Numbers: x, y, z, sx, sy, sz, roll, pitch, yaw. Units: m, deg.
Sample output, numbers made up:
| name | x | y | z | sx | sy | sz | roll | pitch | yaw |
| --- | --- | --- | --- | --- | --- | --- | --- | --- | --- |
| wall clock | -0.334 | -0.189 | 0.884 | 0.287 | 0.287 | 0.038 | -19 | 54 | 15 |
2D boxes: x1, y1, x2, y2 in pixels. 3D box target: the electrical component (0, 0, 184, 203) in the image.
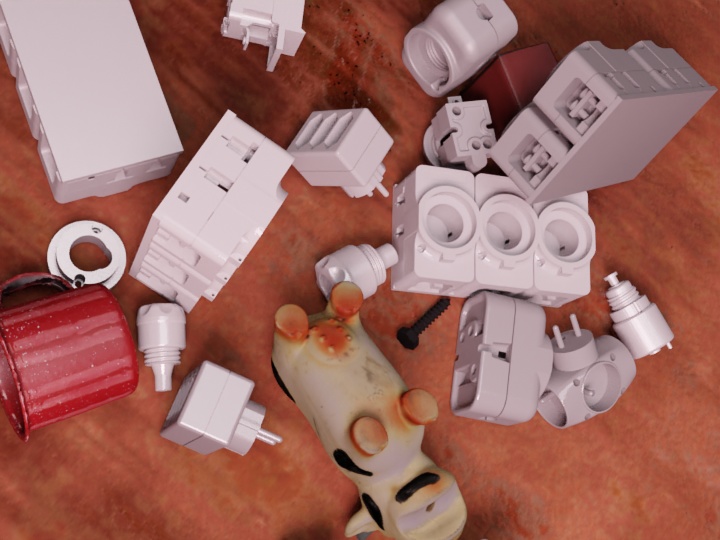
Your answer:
| name | x | y | z | sx | sy | sz | roll | pitch | yaw |
| --- | --- | --- | --- | --- | --- | --- | --- | --- | --- |
| electrical component | -0.199 | -0.134 | 0.783 | 0.089 | 0.062 | 0.150 | -18 | 83 | -22 |

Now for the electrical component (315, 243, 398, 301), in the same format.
| name | x | y | z | sx | sy | sz | roll | pitch | yaw |
| --- | --- | --- | --- | --- | --- | --- | --- | --- | --- |
| electrical component | 0.000 | 0.000 | 0.828 | 0.062 | 0.043 | 0.043 | -28 | 87 | -24 |

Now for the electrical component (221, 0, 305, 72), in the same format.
| name | x | y | z | sx | sy | sz | roll | pitch | yaw |
| --- | --- | --- | --- | --- | --- | --- | --- | --- | --- |
| electrical component | -0.076 | -0.205 | 0.855 | 0.064 | 0.042 | 0.081 | 10 | 73 | -14 |

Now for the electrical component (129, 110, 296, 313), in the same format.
| name | x | y | z | sx | sy | sz | roll | pitch | yaw |
| --- | --- | --- | --- | --- | --- | --- | --- | --- | --- |
| electrical component | -0.102 | -0.032 | 0.743 | 0.062 | 0.150 | 0.089 | 34 | 68 | -7 |

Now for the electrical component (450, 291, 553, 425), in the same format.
| name | x | y | z | sx | sy | sz | roll | pitch | yaw |
| --- | --- | --- | --- | --- | --- | --- | --- | --- | --- |
| electrical component | 0.112 | 0.071 | 0.841 | 0.059 | 0.054 | 0.095 | 13 | 72 | -16 |

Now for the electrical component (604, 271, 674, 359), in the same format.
| name | x | y | z | sx | sy | sz | roll | pitch | yaw |
| --- | --- | --- | --- | --- | --- | --- | --- | --- | --- |
| electrical component | 0.228 | 0.038 | 0.897 | 0.040 | 0.040 | 0.078 | -29 | 87 | -23 |

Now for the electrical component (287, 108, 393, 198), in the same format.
| name | x | y | z | sx | sy | sz | roll | pitch | yaw |
| --- | --- | --- | --- | --- | --- | --- | --- | --- | --- |
| electrical component | -0.006 | -0.083 | 0.839 | 0.076 | 0.066 | 0.047 | 47 | 64 | -34 |

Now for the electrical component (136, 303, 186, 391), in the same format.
| name | x | y | z | sx | sy | sz | roll | pitch | yaw |
| --- | --- | --- | --- | --- | --- | --- | --- | --- | --- |
| electrical component | -0.142 | 0.056 | 0.770 | 0.035 | 0.035 | 0.061 | 0 | 78 | -19 |

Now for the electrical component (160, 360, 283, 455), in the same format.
| name | x | y | z | sx | sy | sz | roll | pitch | yaw |
| --- | --- | --- | --- | --- | --- | --- | --- | --- | --- |
| electrical component | -0.090 | 0.105 | 0.748 | 0.076 | 0.083 | 0.047 | 26 | 70 | -11 |

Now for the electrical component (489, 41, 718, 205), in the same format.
| name | x | y | z | sx | sy | sz | roll | pitch | yaw |
| --- | --- | --- | --- | --- | --- | --- | --- | --- | --- |
| electrical component | 0.191 | -0.120 | 0.847 | 0.186 | 0.105 | 0.060 | -15 | 61 | -51 |

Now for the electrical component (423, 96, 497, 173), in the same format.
| name | x | y | z | sx | sy | sz | roll | pitch | yaw |
| --- | --- | --- | --- | --- | --- | --- | --- | --- | --- |
| electrical component | 0.080 | -0.106 | 0.875 | 0.048 | 0.055 | 0.066 | -9 | 80 | -20 |

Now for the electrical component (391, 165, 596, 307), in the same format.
| name | x | y | z | sx | sy | sz | roll | pitch | yaw |
| --- | --- | --- | --- | --- | --- | --- | --- | --- | --- |
| electrical component | 0.106 | -0.026 | 0.860 | 0.150 | 0.062 | 0.089 | 6 | 75 | -17 |

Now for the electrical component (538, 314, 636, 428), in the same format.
| name | x | y | z | sx | sy | sz | roll | pitch | yaw |
| --- | --- | --- | --- | --- | --- | --- | --- | --- | --- |
| electrical component | 0.174 | 0.074 | 0.859 | 0.077 | 0.044 | 0.079 | -30 | 112 | -23 |

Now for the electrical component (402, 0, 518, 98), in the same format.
| name | x | y | z | sx | sy | sz | roll | pitch | yaw |
| --- | --- | --- | --- | --- | --- | --- | --- | --- | --- |
| electrical component | 0.076 | -0.183 | 0.871 | 0.059 | 0.095 | 0.053 | -37 | 89 | -23 |
